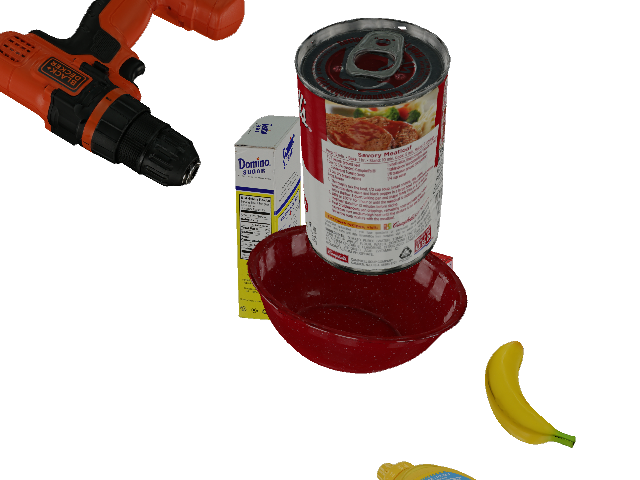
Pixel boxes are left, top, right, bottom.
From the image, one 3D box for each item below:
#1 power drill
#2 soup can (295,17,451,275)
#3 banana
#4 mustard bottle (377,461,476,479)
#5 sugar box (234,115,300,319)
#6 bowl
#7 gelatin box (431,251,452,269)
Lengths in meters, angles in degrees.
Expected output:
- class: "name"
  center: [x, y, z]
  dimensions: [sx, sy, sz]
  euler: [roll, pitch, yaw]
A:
- class: "power drill"
  center: [-0.137, -0.142, 0.829]
  dimensions: [0.184, 0.187, 0.057]
  euler: [32, -35, 5]
- class: "soup can"
  center: [0.025, -0.042, 0.498]
  dimensions: [0.068, 0.102, 0.068]
  euler: [-2, 42, 1]
- class: "banana"
  center: [0.216, 0.169, 1.181]
  dimensions: [0.069, 0.037, 0.198]
  euler: [11, 26, -14]
- class: "mustard bottle"
  center: [0.112, 0.242, 0.917]
  dimensions: [0.096, 0.058, 0.192]
  euler: [-18, 27, -30]
- class: "sugar box"
  center: [-0.049, -0.022, 1.013]
  dimensions: [0.048, 0.176, 0.093]
  euler: [4, 24, 13]
- class: "bowl"
  center: [0.023, 0.049, 0.784]
  dimensions: [0.162, 0.055, 0.162]
  euler: [8, 28, -4]
- class: "gelatin box"
  center: [0.130, 0.055, 1.361]
  dimensions: [0.073, 0.089, 0.030]
  euler: [18, 34, 35]
